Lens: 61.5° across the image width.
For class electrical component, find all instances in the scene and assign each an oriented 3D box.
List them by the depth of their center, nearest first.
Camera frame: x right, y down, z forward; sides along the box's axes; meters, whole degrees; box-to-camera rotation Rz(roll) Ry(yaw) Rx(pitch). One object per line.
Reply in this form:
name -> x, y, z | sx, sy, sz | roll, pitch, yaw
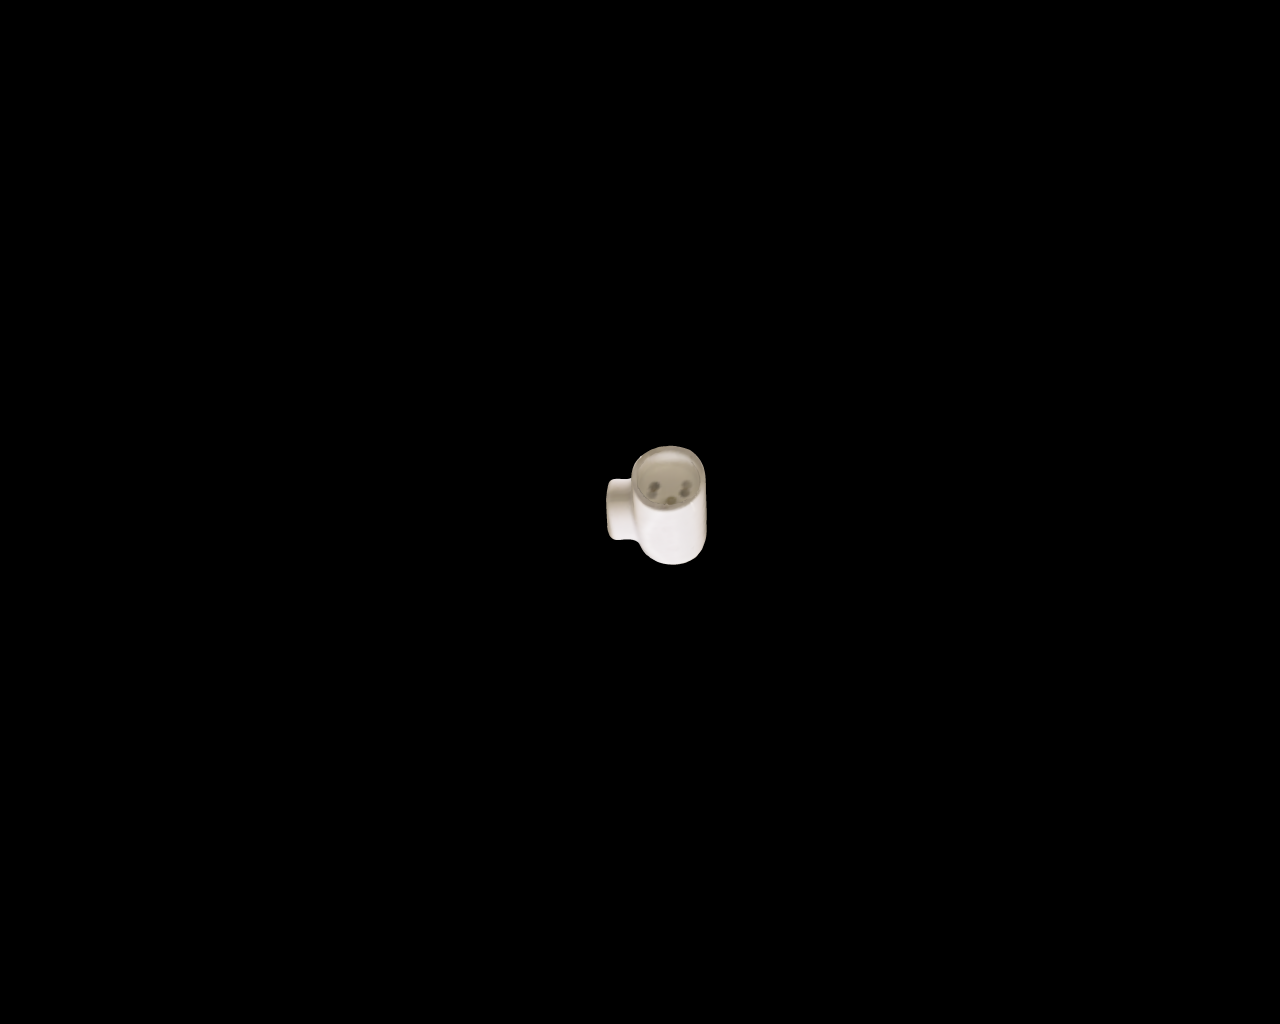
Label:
electrical component -> 0.001, -0.003, 0.650 | 0.079, 0.044, 0.077 | -2, -27, 3
